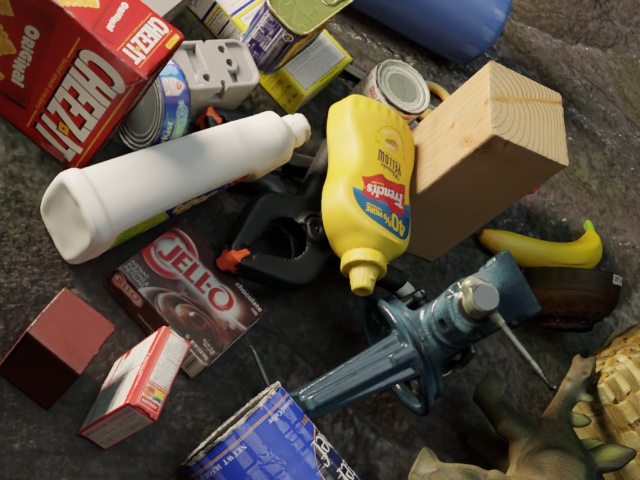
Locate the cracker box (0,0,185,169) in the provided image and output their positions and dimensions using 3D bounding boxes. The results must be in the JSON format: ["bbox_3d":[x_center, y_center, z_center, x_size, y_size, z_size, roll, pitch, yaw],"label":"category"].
[{"bbox_3d":[-0.241,-0.172,0.873,0.213,0.164,0.072,39,50,-9],"label":"cracker box"}]

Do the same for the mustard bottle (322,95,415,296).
[{"bbox_3d":[0.044,-0.035,0.982,0.096,0.058,0.191,34,48,-37],"label":"mustard bottle"}]

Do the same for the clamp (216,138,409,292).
[{"bbox_3d":[-0.006,0.001,0.986,0.209,0.036,0.164,-30,90,-45],"label":"clamp"}]

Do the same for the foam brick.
[{"bbox_3d":[-0.200,0.083,0.807,0.051,0.078,0.053,40,48,-7],"label":"foam brick"}]

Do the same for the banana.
[{"bbox_3d":[0.263,0.012,1.212,0.197,0.037,0.070,-3,36,-40],"label":"banana"}]

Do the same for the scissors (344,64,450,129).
[{"bbox_3d":[0.081,-0.179,1.208,0.201,0.016,0.096,39,46,-10],"label":"scissors"}]

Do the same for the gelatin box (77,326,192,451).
[{"bbox_3d":[-0.142,0.116,0.820,0.030,0.089,0.073,37,48,-17],"label":"gelatin box"}]

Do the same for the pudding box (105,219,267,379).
[{"bbox_3d":[-0.114,0.049,0.914,0.113,0.039,0.089,49,46,-1],"label":"pudding box"}]

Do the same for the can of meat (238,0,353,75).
[{"bbox_3d":[-0.025,-0.218,1.047,0.057,0.084,0.102,47,54,-1],"label":"can of meat"}]

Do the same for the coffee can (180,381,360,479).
[{"bbox_3d":[-0.027,0.198,0.844,0.140,0.103,0.102,50,47,1],"label":"coffee can"}]

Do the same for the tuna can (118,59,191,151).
[{"bbox_3d":[-0.152,-0.123,0.960,0.033,0.086,0.086,-9,69,-40],"label":"tuna can"}]

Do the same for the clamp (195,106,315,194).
[{"bbox_3d":[-0.049,-0.060,1.029,0.171,0.039,0.120,29,49,-18],"label":"clamp"}]

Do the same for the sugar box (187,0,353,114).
[{"bbox_3d":[-0.058,-0.223,1.116,0.176,0.048,0.093,46,50,0],"label":"sugar box"}]

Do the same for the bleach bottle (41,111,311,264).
[{"bbox_3d":[-0.109,-0.060,0.917,0.250,0.103,0.068,-26,88,-32],"label":"bleach bottle"}]

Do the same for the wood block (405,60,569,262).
[{"bbox_3d":[0.137,-0.071,1.052,0.090,0.206,0.090,21,53,-24],"label":"wood block"}]

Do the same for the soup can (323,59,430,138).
[{"bbox_3d":[0.058,-0.132,1.103,0.068,0.102,0.068,18,54,-26],"label":"soup can"}]

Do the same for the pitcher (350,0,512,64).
[{"bbox_3d":[0.096,-0.308,1.232,0.242,0.145,0.149,27,63,-24],"label":"pitcher"}]

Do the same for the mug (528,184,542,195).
[{"bbox_3d":[0.192,-0.074,1.178,0.117,0.082,0.093,-15,73,-40],"label":"mug"}]

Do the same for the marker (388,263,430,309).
[{"bbox_3d":[0.067,0.034,1.067,0.121,0.020,0.020,43,47,-6],"label":"marker"}]
